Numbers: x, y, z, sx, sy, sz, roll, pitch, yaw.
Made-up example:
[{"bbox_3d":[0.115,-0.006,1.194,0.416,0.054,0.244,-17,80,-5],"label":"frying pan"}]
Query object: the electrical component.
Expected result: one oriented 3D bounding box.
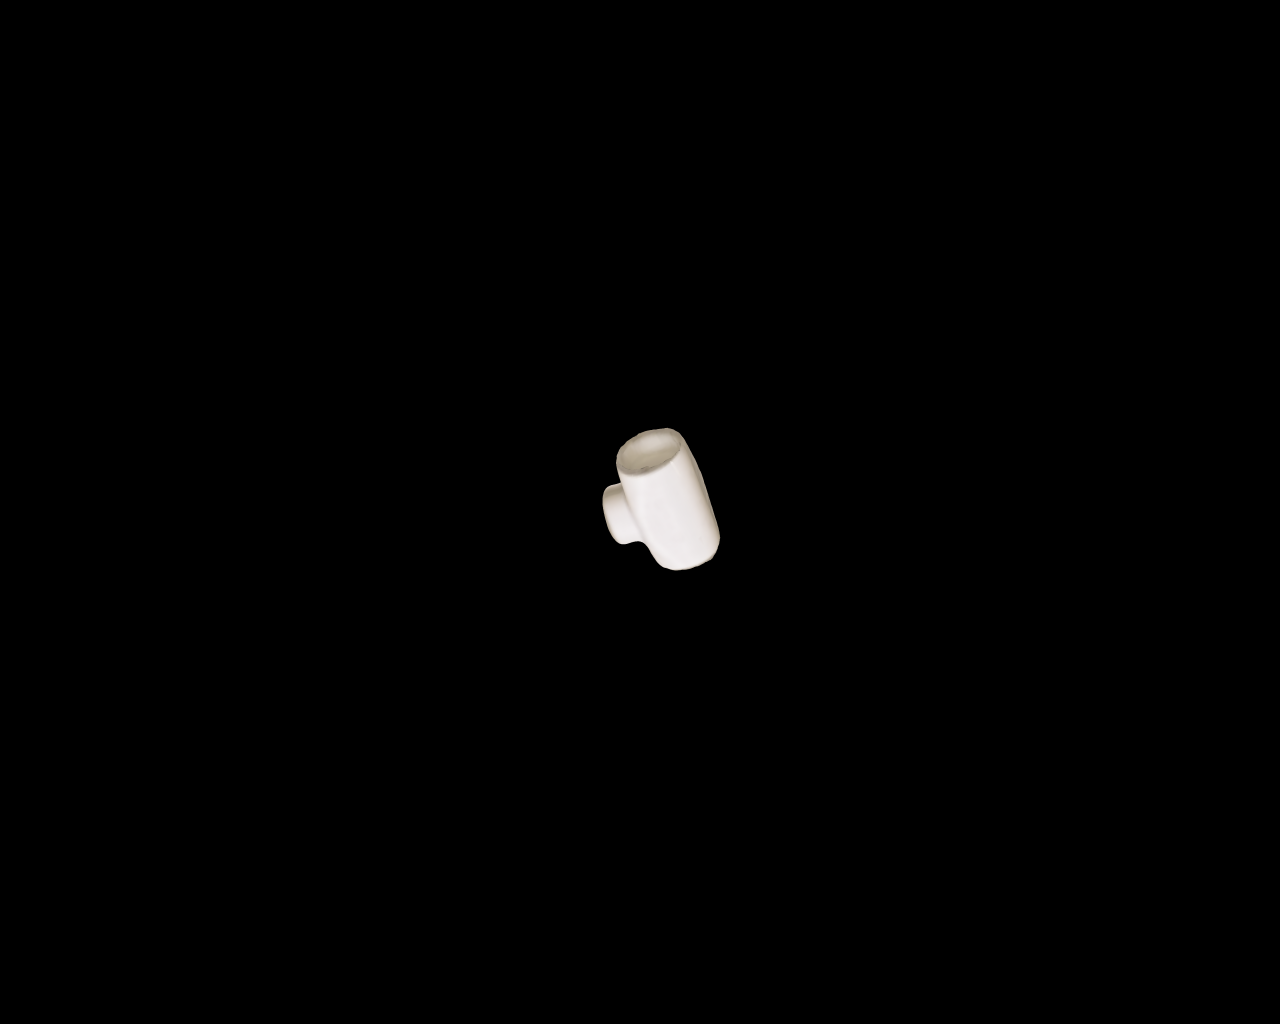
[{"bbox_3d":[0.001,-0.003,0.650,0.079,0.077,0.044,-15,36,11],"label":"electrical component"}]
